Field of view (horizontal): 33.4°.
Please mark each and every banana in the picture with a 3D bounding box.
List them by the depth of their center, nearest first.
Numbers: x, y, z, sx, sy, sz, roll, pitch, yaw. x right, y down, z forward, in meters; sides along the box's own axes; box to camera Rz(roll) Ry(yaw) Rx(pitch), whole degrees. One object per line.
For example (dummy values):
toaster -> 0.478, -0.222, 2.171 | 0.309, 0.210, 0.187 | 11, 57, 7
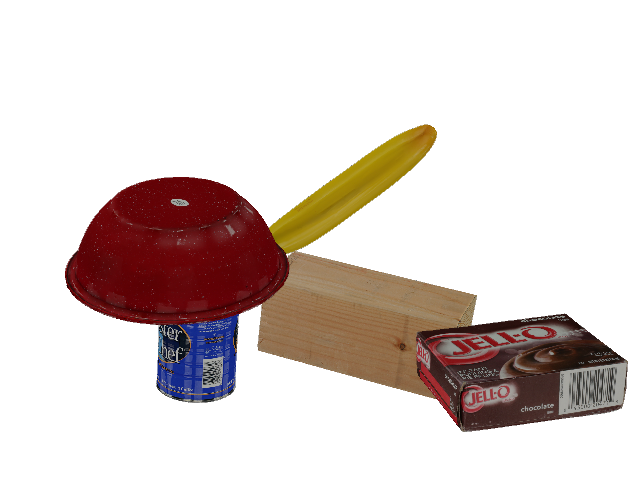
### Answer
banana -> 0.022, -0.039, 0.953 | 0.198, 0.037, 0.069 | -36, 8, 6

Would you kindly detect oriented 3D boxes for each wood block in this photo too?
wood block -> 0.048, 0.087, 1.122 | 0.206, 0.091, 0.090 | 14, 22, 17

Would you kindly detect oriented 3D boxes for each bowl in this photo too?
bowl -> -0.102, -0.003, 0.763 | 0.162, 0.055, 0.162 | 1, 26, -1

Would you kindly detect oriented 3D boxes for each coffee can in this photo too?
coffee can -> -0.154, 0.119, 1.348 | 0.103, 0.140, 0.103 | 4, 19, -2

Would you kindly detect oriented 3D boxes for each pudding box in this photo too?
pudding box -> 0.128, 0.084, 0.696 | 0.113, 0.039, 0.090 | -4, 18, -12
